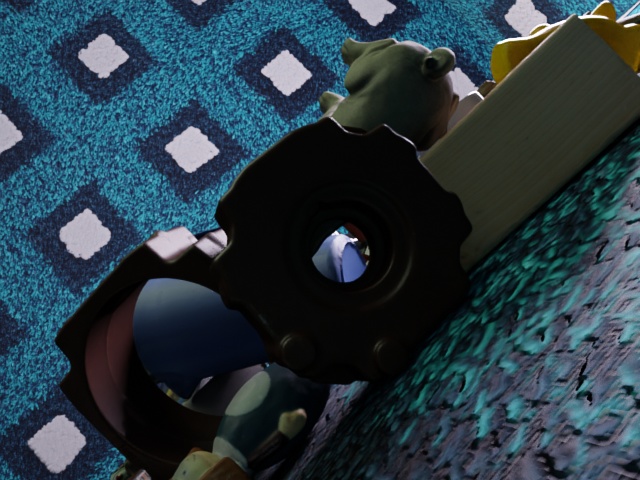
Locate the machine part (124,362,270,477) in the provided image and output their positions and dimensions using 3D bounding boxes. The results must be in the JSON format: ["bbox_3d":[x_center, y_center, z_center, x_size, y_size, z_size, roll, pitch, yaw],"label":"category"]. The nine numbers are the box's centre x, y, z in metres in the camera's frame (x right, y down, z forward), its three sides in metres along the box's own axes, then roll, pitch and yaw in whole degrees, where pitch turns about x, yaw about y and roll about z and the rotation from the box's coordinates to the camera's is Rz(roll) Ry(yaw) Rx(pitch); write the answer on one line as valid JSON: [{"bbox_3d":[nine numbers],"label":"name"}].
[{"bbox_3d":[-0.125,0.210,0.596,0.243,0.079,0.079,-39,-4,-42],"label":"machine part"}]

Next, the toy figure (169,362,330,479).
[{"bbox_3d":[-0.054,0.144,0.365,0.154,0.058,0.064,-43,-13,-35],"label":"toy figure"}]

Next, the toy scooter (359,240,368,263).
[{"bbox_3d":[0.028,0.074,0.681,0.135,0.075,0.184,-42,-6,-14],"label":"toy scooter"}]

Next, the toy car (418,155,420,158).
[{"bbox_3d":[0.234,-0.147,0.945,0.162,0.103,0.109,-19,-2,4],"label":"toy car"}]

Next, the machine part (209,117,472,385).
[{"bbox_3d":[0.015,0.006,0.362,0.179,0.179,0.056,-43,-1,-15],"label":"machine part"}]

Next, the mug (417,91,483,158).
[{"bbox_3d":[0.165,-0.086,0.542,0.109,0.107,0.081,-34,-6,-39],"label":"mug"}]

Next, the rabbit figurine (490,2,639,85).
[{"bbox_3d":[0.257,-0.179,0.575,0.162,0.122,0.173,-39,-3,7],"label":"rabbit figurine"}]

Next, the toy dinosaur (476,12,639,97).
[{"bbox_3d":[0.286,-0.176,0.782,0.471,0.105,0.198,-34,-8,14],"label":"toy dinosaur"}]

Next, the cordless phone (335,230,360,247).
[{"bbox_3d":[-0.002,-0.002,0.797,0.184,0.147,0.088,-16,-63,-41],"label":"cordless phone"}]

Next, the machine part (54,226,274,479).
[{"bbox_3d":[-0.113,0.104,0.486,0.201,0.201,0.087,-44,3,17],"label":"machine part"}]

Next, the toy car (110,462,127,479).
[{"bbox_3d":[-0.248,0.337,0.761,0.056,0.073,0.201,-39,-4,-13],"label":"toy car"}]

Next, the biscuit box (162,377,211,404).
[{"bbox_3d":[-0.163,0.177,0.733,0.063,0.059,0.203,-22,28,13],"label":"biscuit box"}]

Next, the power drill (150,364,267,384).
[{"bbox_3d":[-0.199,0.234,0.887,0.232,0.207,0.086,-35,39,53],"label":"power drill"}]

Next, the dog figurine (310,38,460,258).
[{"bbox_3d":[0.023,-0.063,0.443,0.190,0.121,0.172,-57,1,-32],"label":"dog figurine"}]

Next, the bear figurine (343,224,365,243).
[{"bbox_3d":[0.135,-0.059,0.684,0.196,0.132,0.120,-48,11,-8],"label":"bear figurine"}]
